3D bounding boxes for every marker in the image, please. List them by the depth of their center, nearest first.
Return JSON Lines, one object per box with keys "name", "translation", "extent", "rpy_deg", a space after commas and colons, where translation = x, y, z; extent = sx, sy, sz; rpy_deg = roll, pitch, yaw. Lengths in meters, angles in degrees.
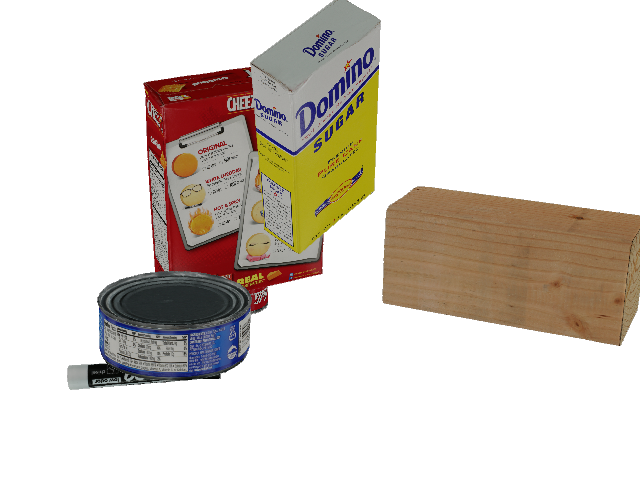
{"name": "marker", "translation": [-0.132, 0.101, 0.821], "extent": [0.121, 0.020, 0.020], "rpy_deg": [-4, 0, -4]}

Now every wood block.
{"name": "wood block", "translation": [0.166, 0.017, 0.920], "extent": [0.206, 0.090, 0.090], "rpy_deg": [9, 19, 23]}

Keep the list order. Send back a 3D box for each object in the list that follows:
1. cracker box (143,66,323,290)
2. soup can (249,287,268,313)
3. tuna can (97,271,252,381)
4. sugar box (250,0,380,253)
{"name": "cracker box", "translation": [-0.080, -0.055, 1.026], "extent": [0.164, 0.214, 0.072], "rpy_deg": [-12, 33, -23]}
{"name": "soup can", "translation": [-0.097, 0.029, 1.271], "extent": [0.068, 0.102, 0.068], "rpy_deg": [0, 21, 0]}
{"name": "tuna can", "translation": [-0.082, 0.047, 0.601], "extent": [0.086, 0.034, 0.086], "rpy_deg": [2, 18, -1]}
{"name": "sugar box", "translation": [-0.001, -0.079, 0.777], "extent": [0.048, 0.093, 0.176], "rpy_deg": [36, -29, 23]}
